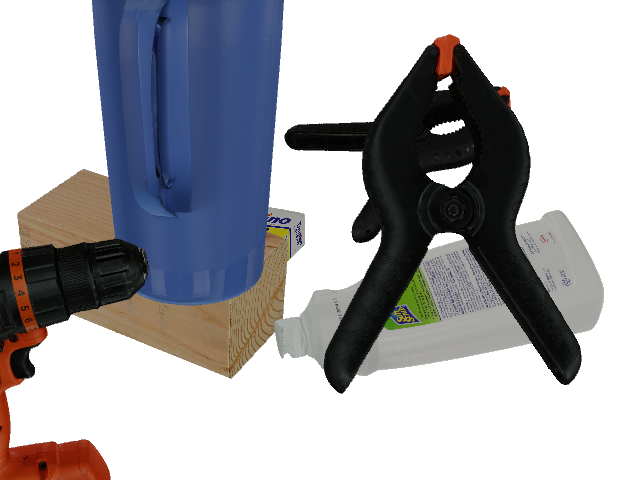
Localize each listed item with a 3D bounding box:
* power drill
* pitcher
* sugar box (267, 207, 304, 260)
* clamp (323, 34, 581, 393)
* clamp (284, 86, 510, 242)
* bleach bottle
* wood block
[{"bbox_3d":[-0.192,0.093,0.698,0.184,0.188,0.057,-11,26,-8],"label":"power drill"},{"bbox_3d":[-0.094,-0.077,0.742,0.149,0.243,0.145,-14,29,-33],"label":"pitcher"},{"bbox_3d":[-0.091,0.014,1.134,0.093,0.048,0.176,10,30,19],"label":"sugar box"},{"bbox_3d":[0.050,-0.007,0.502,0.120,0.171,0.039,-10,-3,-9],"label":"clamp"},{"bbox_3d":[0.086,-0.082,0.982,0.210,0.165,0.036,-20,-43,-5],"label":"clamp"},{"bbox_3d":[0.087,0.047,0.840,0.250,0.102,0.068,-11,-42,-9],"label":"bleach bottle"},{"bbox_3d":[-0.140,0.024,0.891,0.206,0.090,0.090,19,36,21],"label":"wood block"}]
